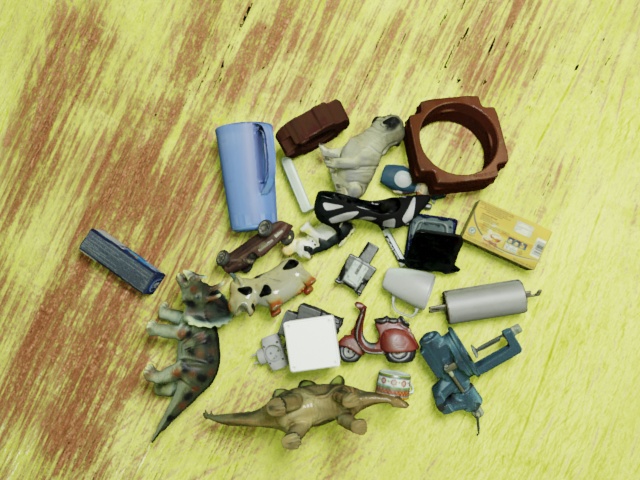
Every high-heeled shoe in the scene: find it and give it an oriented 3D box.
[{"bbox_3d":[0.111,-0.087,1.159,0.249,0.086,0.145,-25,128,-1],"label":"high-heeled shoe"}]

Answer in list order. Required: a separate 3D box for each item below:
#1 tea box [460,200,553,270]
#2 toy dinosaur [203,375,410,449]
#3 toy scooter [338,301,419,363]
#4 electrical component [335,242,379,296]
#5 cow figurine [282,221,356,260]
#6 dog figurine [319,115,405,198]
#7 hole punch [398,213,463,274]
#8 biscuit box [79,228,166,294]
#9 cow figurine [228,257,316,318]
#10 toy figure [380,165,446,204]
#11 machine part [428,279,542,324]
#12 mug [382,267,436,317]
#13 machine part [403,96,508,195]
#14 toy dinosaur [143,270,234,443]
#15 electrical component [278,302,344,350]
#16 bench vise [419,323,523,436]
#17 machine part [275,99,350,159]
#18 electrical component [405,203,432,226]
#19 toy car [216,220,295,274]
[{"bbox_3d":[0.405,-0.010,1.184,0.170,0.068,0.098,27,90,8],"label":"tea box"},{"bbox_3d":[-0.046,0.364,1.153,0.472,0.198,0.105,-6,87,6],"label":"toy dinosaur"},{"bbox_3d":[0.129,0.205,1.205,0.184,0.075,0.135,-2,87,11],"label":"toy scooter"},{"bbox_3d":[0.091,0.061,1.228,0.075,0.047,0.119,28,90,7],"label":"electrical component"},{"bbox_3d":[-0.003,-0.003,1.236,0.167,0.068,0.098,-42,90,4],"label":"cow figurine"},{"bbox_3d":[0.112,-0.174,1.198,0.191,0.172,0.121,-21,43,4],"label":"dog figurine"},{"bbox_3d":[0.249,0.006,1.196,0.142,0.092,0.115,7,128,-4],"label":"hole punch"},{"bbox_3d":[-0.473,0.052,1.290,0.203,0.059,0.063,34,91,8],"label":"biscuit box"},{"bbox_3d":[-0.121,0.106,1.212,0.195,0.085,0.127,-31,66,-19],"label":"cow figurine"},{"bbox_3d":[0.215,-0.126,1.220,0.155,0.058,0.064,19,124,6],"label":"toy figure"},{"bbox_3d":[0.360,0.135,1.178,0.243,0.079,0.079,-10,86,5],"label":"machine part"},{"bbox_3d":[0.193,0.112,1.204,0.107,0.081,0.109,21,97,18],"label":"mug"},{"bbox_3d":[0.292,-0.205,1.175,0.201,0.087,0.201,-7,74,-7],"label":"machine part"},{"bbox_3d":[-0.294,0.262,1.236,0.192,0.131,0.404,1,93,7],"label":"toy dinosaur"},{"bbox_3d":[-0.024,0.209,1.230,0.134,0.058,0.115,18,88,7],"label":"electrical component"},{"bbox_3d":[0.336,0.267,1.155,0.241,0.129,0.223,-33,85,10],"label":"bench vise"},{"bbox_3d":[-0.014,-0.243,1.198,0.179,0.179,0.056,-29,88,5],"label":"machine part"},{"bbox_3d":[0.207,-0.063,1.233,0.094,0.021,0.063,6,88,8],"label":"electrical component"},{"bbox_3d":[-0.144,0.020,1.208,0.202,0.089,0.053,-31,54,26],"label":"toy car"}]
